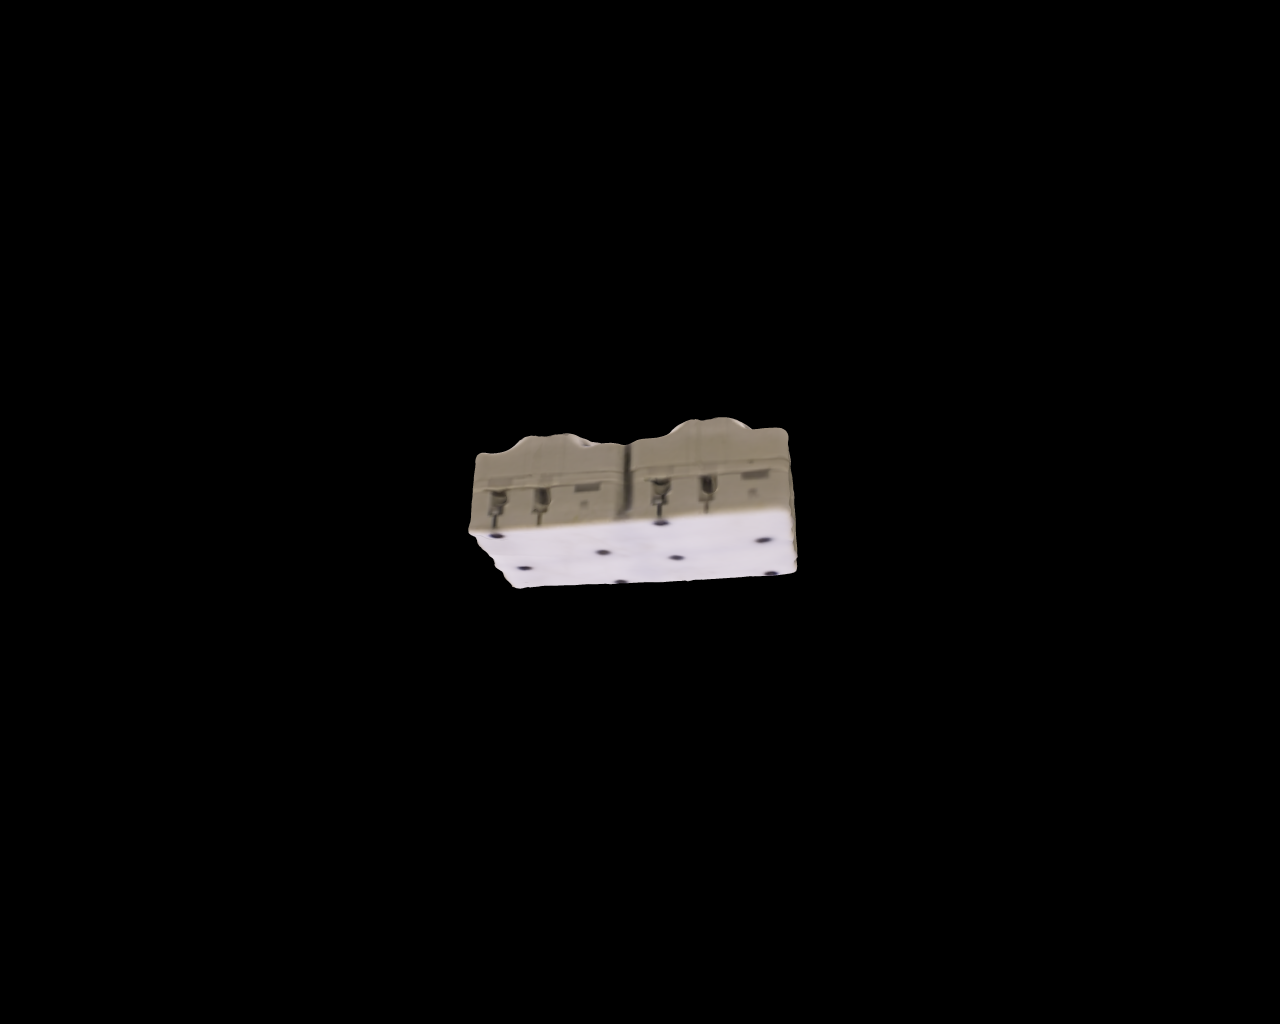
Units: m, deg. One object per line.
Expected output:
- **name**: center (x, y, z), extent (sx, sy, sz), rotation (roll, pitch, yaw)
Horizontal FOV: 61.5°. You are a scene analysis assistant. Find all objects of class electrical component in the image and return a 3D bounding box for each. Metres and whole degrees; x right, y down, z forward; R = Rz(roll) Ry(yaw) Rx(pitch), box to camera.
- **electrical component**: center (0.001, -0.003, 0.650), extent (0.186, 0.060, 0.105), rotation (-4, -23, 9)
